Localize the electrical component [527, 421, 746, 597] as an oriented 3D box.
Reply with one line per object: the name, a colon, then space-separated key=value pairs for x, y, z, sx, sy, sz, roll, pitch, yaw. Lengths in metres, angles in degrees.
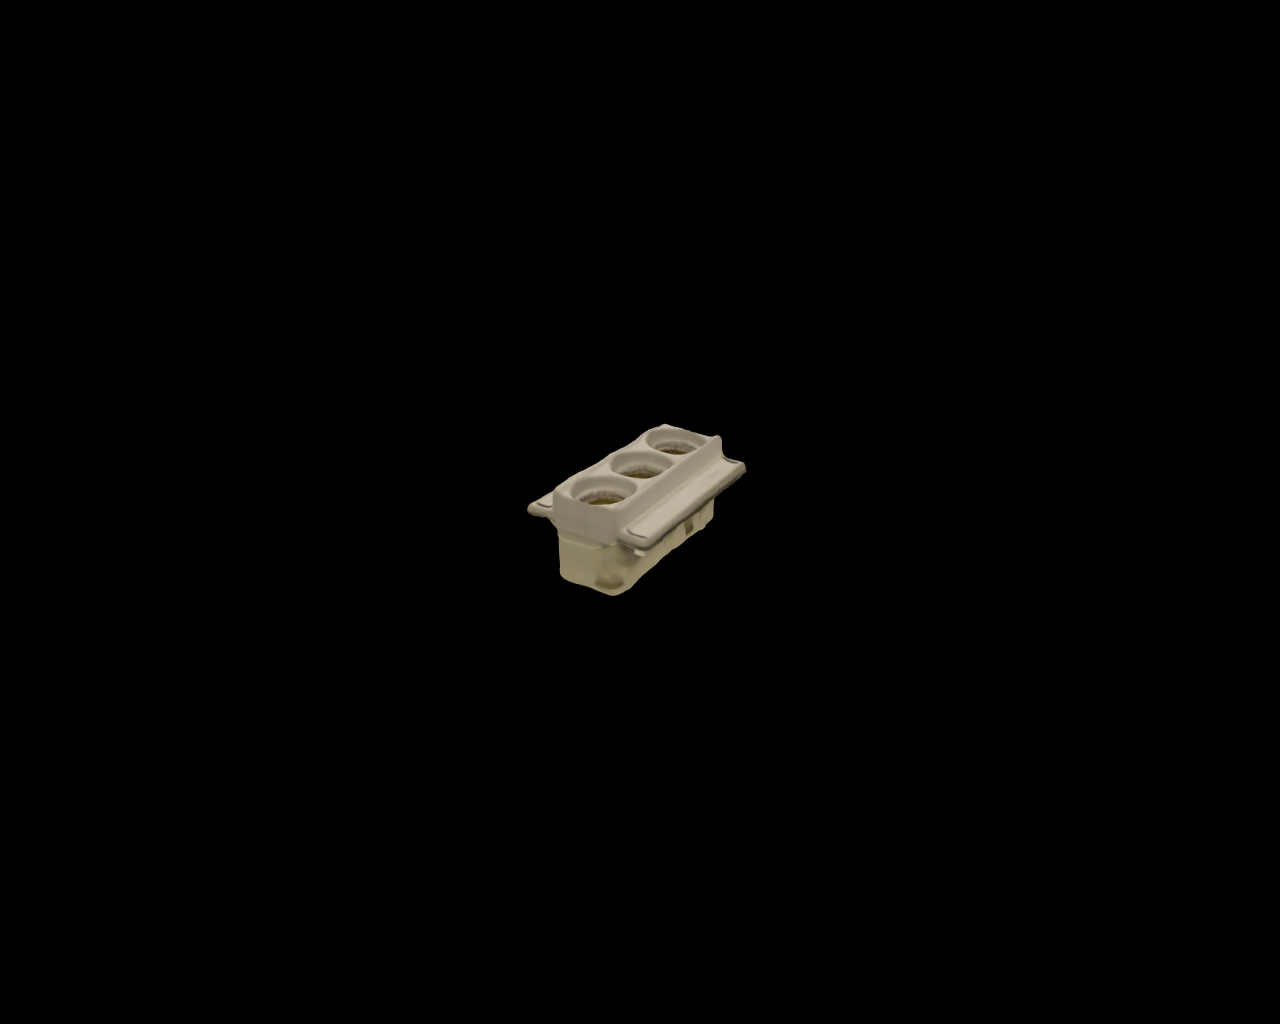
electrical component: x=0.001 y=-0.003 z=0.650 sx=0.079 sy=0.063 sz=0.121 roll=16 pitch=31 yaw=28
